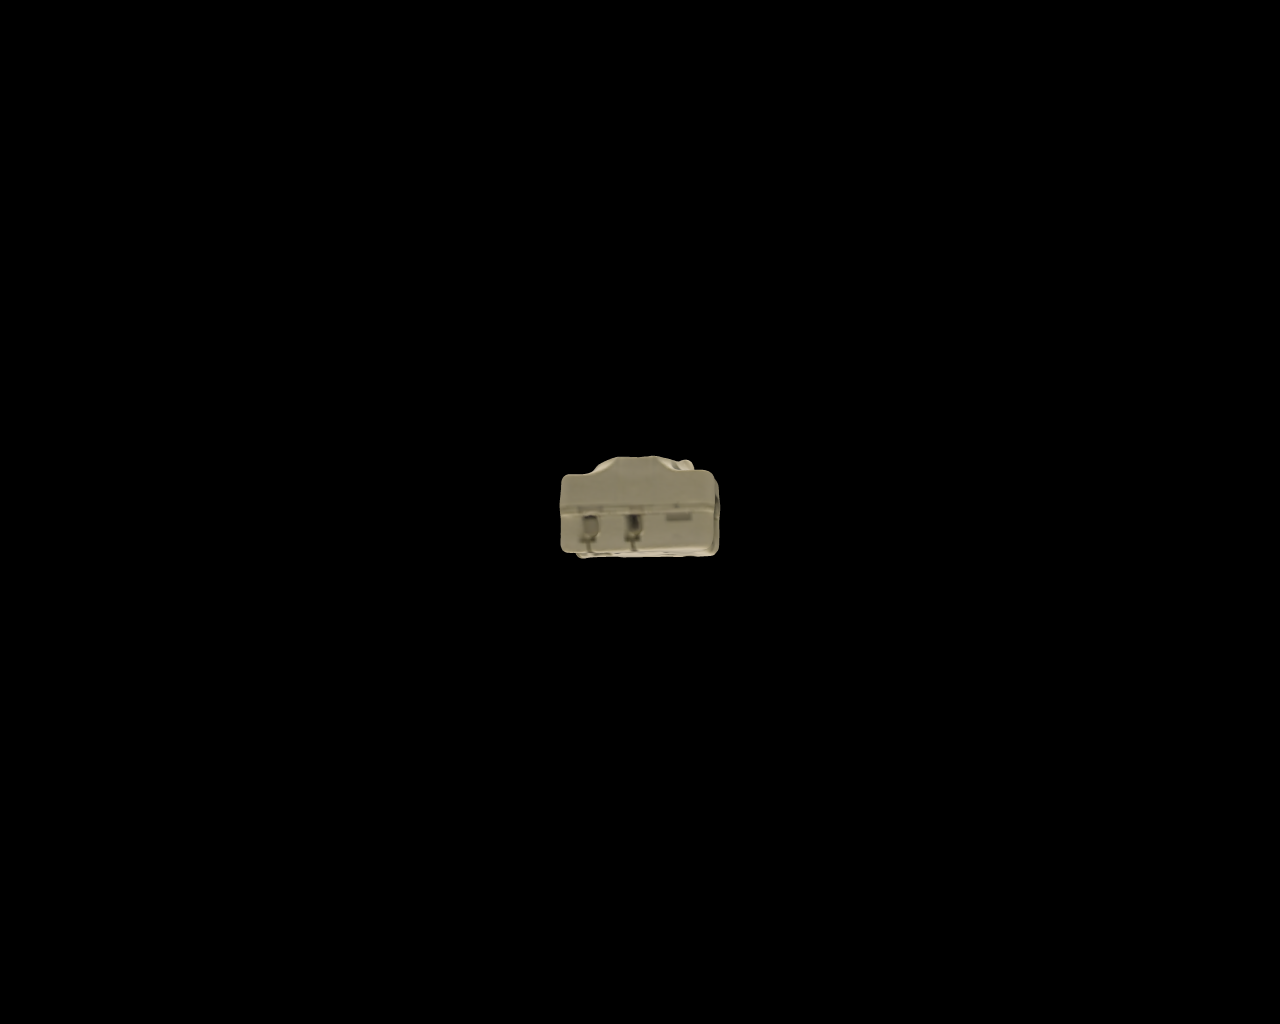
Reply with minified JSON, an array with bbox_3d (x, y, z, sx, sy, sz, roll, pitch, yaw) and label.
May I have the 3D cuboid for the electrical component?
[{"bbox_3d":[0.001,-0.003,0.650,0.089,0.055,0.050,-1,-7,9],"label":"electrical component"}]
